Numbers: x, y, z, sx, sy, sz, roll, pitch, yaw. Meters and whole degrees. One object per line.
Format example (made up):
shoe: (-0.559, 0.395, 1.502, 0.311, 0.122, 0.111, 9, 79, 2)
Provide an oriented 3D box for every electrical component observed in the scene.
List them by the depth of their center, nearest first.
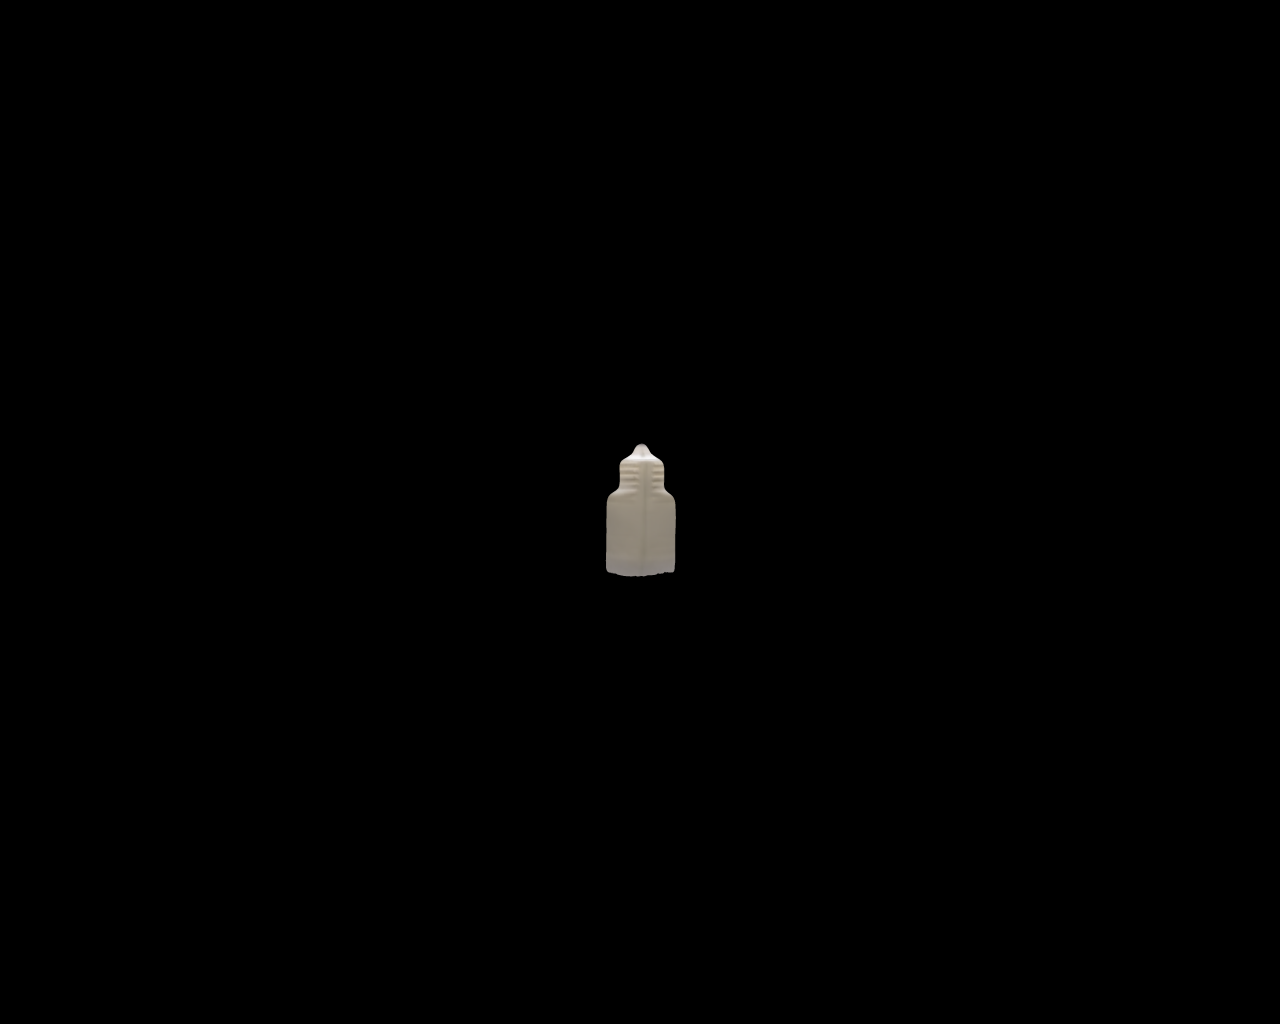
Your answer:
electrical component: (0.001, -0.003, 0.650, 0.043, 0.081, 0.043, 0, 4, 0)
